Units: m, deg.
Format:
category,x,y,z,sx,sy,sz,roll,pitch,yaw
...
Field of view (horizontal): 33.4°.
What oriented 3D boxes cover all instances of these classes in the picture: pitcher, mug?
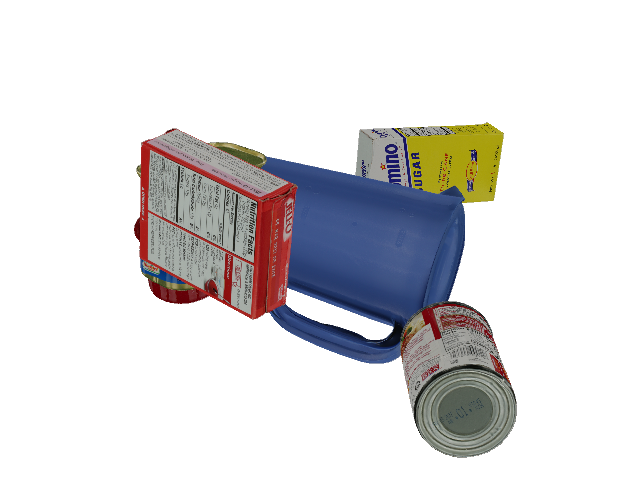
category,x,y,z,sx,sy,sz,roll,pitch,yaw
pitcher,0.004,0.004,0.984,0.243,0.145,0.149,16,21,17
mug,-0.160,0.010,1.171,0.117,0.081,0.093,26,45,33

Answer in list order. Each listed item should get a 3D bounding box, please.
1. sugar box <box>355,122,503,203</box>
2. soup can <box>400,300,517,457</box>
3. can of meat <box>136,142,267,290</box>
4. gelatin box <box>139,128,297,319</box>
category,x,y,z,sx,sy,sz,roll,pitch,yaw
sugar box,0.131,-0.090,1.293,0.176,0.093,0.048,-7,26,-22
soup can,0.092,0.092,0.723,0.068,0.068,0.102,0,20,-1
can of meat,-0.089,-0.019,0.797,0.058,0.084,0.101,20,27,31
gelatin box,-0.056,-0.010,0.566,0.089,0.073,0.030,25,36,29
